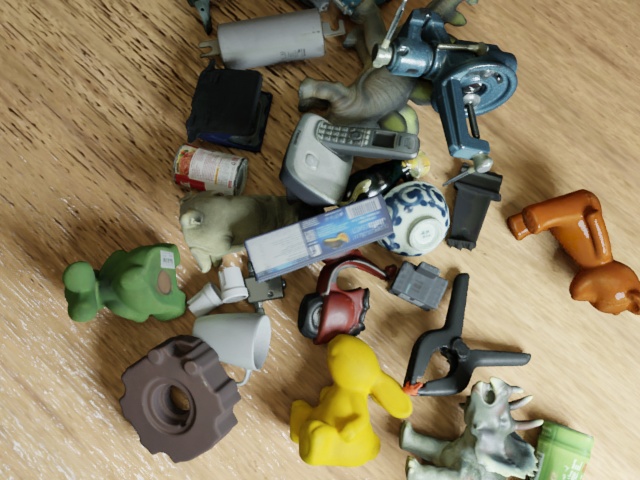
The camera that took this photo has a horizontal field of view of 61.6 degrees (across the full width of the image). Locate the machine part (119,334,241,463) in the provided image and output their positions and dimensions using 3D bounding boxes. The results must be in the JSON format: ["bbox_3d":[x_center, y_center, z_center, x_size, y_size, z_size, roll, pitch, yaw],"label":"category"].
[{"bbox_3d":[-0.203,0.228,0.768,0.180,0.056,0.179,3,100,18],"label":"machine part"}]

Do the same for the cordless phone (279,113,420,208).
[{"bbox_3d":[0.045,-0.108,0.763,0.184,0.088,0.147,5,49,11],"label":"cordless phone"}]

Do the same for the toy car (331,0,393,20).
[{"bbox_3d":[0.079,-0.439,0.866,0.109,0.103,0.162,47,61,-1],"label":"toy car"}]

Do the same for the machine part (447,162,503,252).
[{"bbox_3d":[0.239,-0.049,0.844,0.084,0.039,0.139,21,80,0],"label":"machine part"}]

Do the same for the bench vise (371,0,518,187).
[{"bbox_3d":[0.183,-0.204,0.743,0.223,0.129,0.240,6,66,-27],"label":"bench vise"}]

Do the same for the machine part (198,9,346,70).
[{"bbox_3d":[-0.079,-0.327,0.883,0.243,0.079,0.079,-8,80,-1],"label":"machine part"}]

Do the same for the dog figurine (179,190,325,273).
[{"bbox_3d":[-0.093,-0.035,0.789,0.191,0.172,0.121,-15,91,6],"label":"dog figurine"}]

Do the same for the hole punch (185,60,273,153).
[{"bbox_3d":[-0.141,-0.207,0.865,0.116,0.092,0.142,10,84,16],"label":"hole punch"}]

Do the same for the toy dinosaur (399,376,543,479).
[{"bbox_3d":[0.200,0.379,0.735,0.192,0.131,0.404,5,86,3],"label":"toy dinosaur"}]

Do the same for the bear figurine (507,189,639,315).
[{"bbox_3d":[0.378,0.030,0.788,0.132,0.120,0.195,-18,85,2],"label":"bear figurine"}]

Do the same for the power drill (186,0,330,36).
[{"bbox_3d":[-0.123,-0.433,0.903,0.207,0.086,0.232,-33,81,0],"label":"power drill"}]

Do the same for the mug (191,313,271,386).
[{"bbox_3d":[-0.137,0.157,0.803,0.107,0.080,0.109,8,88,14],"label":"mug"}]

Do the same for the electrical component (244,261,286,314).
[{"bbox_3d":[-0.084,0.074,0.839,0.063,0.021,0.094,-10,79,-1],"label":"electrical component"}]

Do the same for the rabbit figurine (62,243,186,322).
[{"bbox_3d":[-0.308,0.077,0.795,0.170,0.159,0.121,-12,90,15],"label":"rabbit figurine"}]

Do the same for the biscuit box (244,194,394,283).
[{"bbox_3d":[-0.002,-0.002,0.744,0.203,0.063,0.059,-19,84,-9],"label":"biscuit box"}]

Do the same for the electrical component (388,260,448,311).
[{"bbox_3d":[0.146,0.066,0.785,0.075,0.119,0.047,26,81,3],"label":"electrical component"}]

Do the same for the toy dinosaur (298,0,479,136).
[{"bbox_3d":[0.120,-0.278,0.859,0.198,0.105,0.471,38,92,0],"label":"toy dinosaur"}]

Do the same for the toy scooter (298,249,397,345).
[{"bbox_3d":[0.045,0.073,0.810,0.135,0.075,0.183,13,87,-14],"label":"toy scooter"}]

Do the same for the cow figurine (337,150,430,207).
[{"bbox_3d":[0.096,-0.094,0.825,0.167,0.098,0.068,-34,79,0],"label":"cow figurine"}]

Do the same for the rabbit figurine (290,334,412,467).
[{"bbox_3d":[0.045,0.222,0.757,0.162,0.122,0.173,8,84,-5],"label":"rabbit figurine"}]
